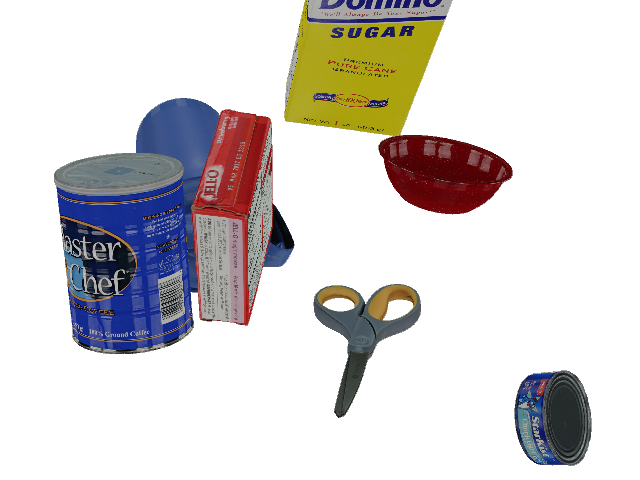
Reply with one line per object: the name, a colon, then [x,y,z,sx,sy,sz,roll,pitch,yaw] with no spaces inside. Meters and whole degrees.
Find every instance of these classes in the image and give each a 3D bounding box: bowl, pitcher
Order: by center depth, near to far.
pitcher: [-0.128,-0.057,1.150,0.145,0.149,0.243,-21,32,-1]
bowl: [0.144,-0.074,1.271,0.162,0.055,0.162,8,24,-4]

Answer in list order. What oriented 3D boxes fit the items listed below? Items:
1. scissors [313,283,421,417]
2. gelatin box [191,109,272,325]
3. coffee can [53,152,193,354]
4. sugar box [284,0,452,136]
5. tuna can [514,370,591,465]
scissors: [0.016,0.076,0.819,0.096,0.016,0.201,10,25,24]
gelatin box: [-0.045,-0.011,0.558,0.030,0.073,0.089,7,-42,4]
coffee can: [-0.159,0.008,0.876,0.103,0.140,0.103,-2,19,0]
sugar box: [0.032,-0.144,0.745,0.093,0.048,0.176,6,-29,-7]
tuna can: [0.213,0.163,0.977,0.034,0.086,0.085,-11,-7,40]
